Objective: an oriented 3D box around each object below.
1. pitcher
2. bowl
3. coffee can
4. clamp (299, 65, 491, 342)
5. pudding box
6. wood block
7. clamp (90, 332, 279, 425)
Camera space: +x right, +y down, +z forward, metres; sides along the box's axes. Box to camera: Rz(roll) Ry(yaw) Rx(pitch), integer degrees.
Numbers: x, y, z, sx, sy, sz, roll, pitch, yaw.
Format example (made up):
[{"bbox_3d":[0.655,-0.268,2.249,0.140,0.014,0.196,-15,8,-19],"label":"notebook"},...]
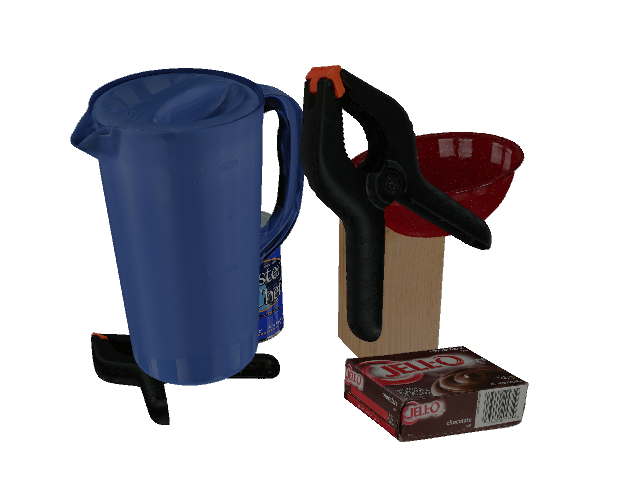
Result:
[{"bbox_3d":[-0.098,-0.011,0.864,0.149,0.243,0.145,7,30,13],"label":"pitcher"},{"bbox_3d":[0.102,-0.045,0.951,0.162,0.055,0.162,-9,23,3],"label":"bowl"},{"bbox_3d":[-0.098,0.045,1.331,0.103,0.140,0.103,-1,26,0],"label":"coffee can"},{"bbox_3d":[0.031,-0.024,0.665,0.120,0.171,0.039,-47,23,-26],"label":"clamp"},{"bbox_3d":[0.087,0.115,0.818,0.113,0.039,0.090,-1,15,-27],"label":"pudding box"},{"bbox_3d":[0.078,0.031,1.203,0.090,0.206,0.090,-15,32,-24],"label":"wood block"},{"bbox_3d":[-0.170,0.132,1.088,0.210,0.036,0.164,9,17,32],"label":"clamp"}]
